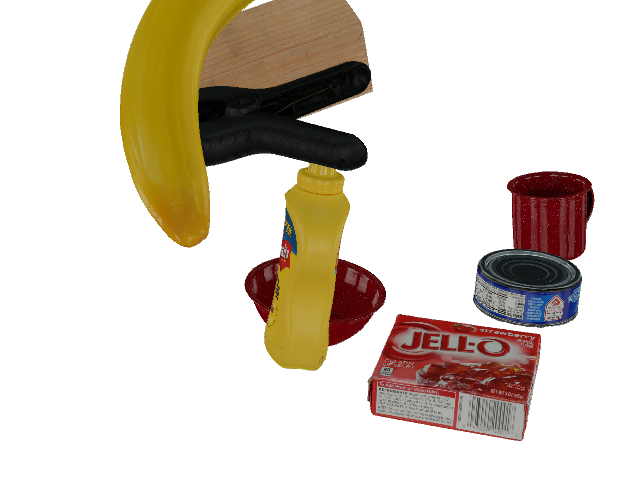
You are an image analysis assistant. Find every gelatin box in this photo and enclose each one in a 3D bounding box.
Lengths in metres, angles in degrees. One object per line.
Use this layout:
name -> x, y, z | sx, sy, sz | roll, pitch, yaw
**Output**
gelatin box -> 0.079, 0.076, 0.618 | 0.089, 0.030, 0.073 | 8, 28, 15

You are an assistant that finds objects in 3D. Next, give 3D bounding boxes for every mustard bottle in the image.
mustard bottle -> -0.010, 0.012, 0.950 | 0.058, 0.192, 0.096 | 7, 20, -7

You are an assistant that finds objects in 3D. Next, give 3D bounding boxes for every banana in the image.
banana -> -0.062, -0.086, 0.526 | 0.069, 0.197, 0.037 | 12, -34, 7

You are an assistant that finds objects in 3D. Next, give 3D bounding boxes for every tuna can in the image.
tuna can -> 0.169, 0.037, 0.873 | 0.086, 0.034, 0.086 | 2, 22, -1

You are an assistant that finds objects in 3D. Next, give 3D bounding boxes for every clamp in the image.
clamp -> -0.042, -0.088, 0.740 | 0.171, 0.039, 0.120 | 3, 32, 13

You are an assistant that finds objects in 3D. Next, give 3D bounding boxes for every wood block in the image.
wood block -> -0.063, -0.171, 1.071 | 0.206, 0.091, 0.090 | -21, 46, -7

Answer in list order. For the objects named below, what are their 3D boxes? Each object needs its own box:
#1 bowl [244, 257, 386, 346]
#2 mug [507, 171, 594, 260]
bowl -> -0.007, 0.076, 1.224 | 0.162, 0.055, 0.162 | 4, 26, -2
mug -> 0.269, -0.029, 1.218 | 0.117, 0.081, 0.093 | -21, 26, -34
